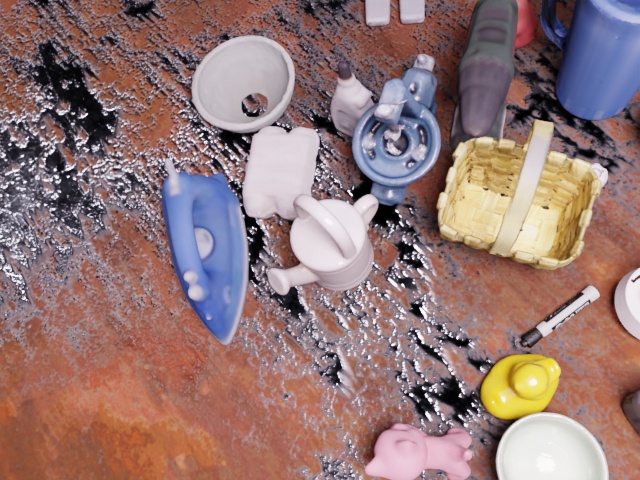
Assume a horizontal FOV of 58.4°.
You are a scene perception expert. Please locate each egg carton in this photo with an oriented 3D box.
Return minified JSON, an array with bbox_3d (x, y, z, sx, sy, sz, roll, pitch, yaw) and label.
[{"bbox_3d":[-0.058,-0.101,0.864,0.107,0.069,0.150,4,73,12],"label":"egg carton"}]

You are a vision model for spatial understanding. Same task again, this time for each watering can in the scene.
[{"bbox_3d":[0.009,0.004,0.750,0.100,0.194,0.173,22,77,17],"label":"watering can"}]

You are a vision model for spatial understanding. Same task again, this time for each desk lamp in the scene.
[{"bbox_3d":[0.113,-0.481,0.879,0.117,0.214,0.203,-3,72,10],"label":"desk lamp"}]

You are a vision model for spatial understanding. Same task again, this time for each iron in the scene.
[{"bbox_3d":[-0.172,0.014,0.808,0.118,0.141,0.258,-16,70,5],"label":"iron"}]

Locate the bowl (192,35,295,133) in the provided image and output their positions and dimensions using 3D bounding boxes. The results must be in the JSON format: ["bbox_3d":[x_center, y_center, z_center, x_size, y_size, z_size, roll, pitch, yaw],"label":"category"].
[{"bbox_3d":[-0.114,-0.236,0.915,0.167,0.075,0.167,-3,72,10],"label":"bowl"}]

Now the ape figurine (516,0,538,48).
[{"bbox_3d":[0.292,-0.336,0.864,0.076,0.092,0.078,31,80,18],"label":"ape figurine"}]

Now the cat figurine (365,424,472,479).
[{"bbox_3d":[0.120,0.257,0.688,0.127,0.118,0.067,-1,72,10],"label":"cat figurine"}]

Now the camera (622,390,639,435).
[{"bbox_3d":[0.452,0.209,0.651,0.143,0.101,0.136,-27,69,1],"label":"camera"}]

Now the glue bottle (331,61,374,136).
[{"bbox_3d":[0.046,-0.201,0.821,0.078,0.173,0.037,29,79,18],"label":"glue bottle"}]

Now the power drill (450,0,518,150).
[{"bbox_3d":[0.220,-0.200,0.770,0.075,0.209,0.230,8,74,13],"label":"power drill"}]

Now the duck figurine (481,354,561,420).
[{"bbox_3d":[0.250,0.178,0.706,0.104,0.086,0.077,-30,69,0],"label":"duck figurine"}]

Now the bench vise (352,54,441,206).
[{"bbox_3d":[0.101,-0.174,0.777,0.121,0.220,0.207,-1,72,10],"label":"bench vise"}]
